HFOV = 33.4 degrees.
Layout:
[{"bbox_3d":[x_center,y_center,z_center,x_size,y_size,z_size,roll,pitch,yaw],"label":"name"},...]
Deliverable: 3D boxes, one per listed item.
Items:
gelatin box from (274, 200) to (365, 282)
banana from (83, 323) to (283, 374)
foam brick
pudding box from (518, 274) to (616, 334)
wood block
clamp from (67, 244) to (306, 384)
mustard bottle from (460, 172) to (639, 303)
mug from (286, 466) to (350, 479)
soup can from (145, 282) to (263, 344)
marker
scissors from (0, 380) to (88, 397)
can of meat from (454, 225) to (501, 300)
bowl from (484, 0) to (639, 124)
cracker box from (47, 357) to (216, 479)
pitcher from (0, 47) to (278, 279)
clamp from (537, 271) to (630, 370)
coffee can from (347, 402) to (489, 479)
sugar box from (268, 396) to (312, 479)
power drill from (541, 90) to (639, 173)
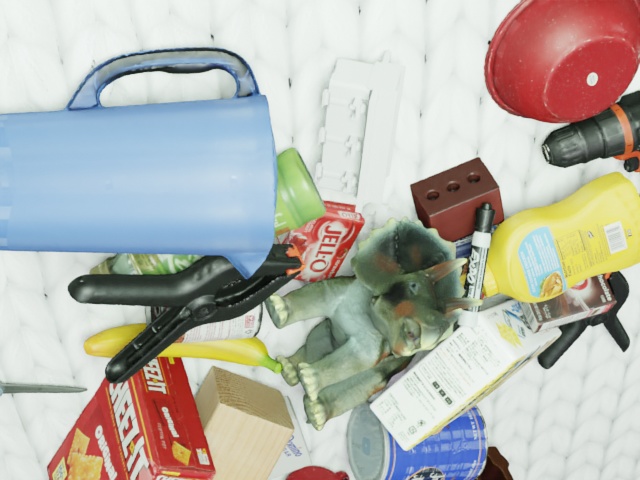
[{"bbox_3d":[-0.007,0.001,1.052,0.073,0.030,0.089,9,129,-28],"label":"gelatin box"},{"bbox_3d":[-0.137,0.104,1.075,0.197,0.070,0.037,6,95,-13],"label":"banana"},{"bbox_3d":[0.136,-0.037,1.061,0.078,0.053,0.051,-23,137,-2],"label":"foam brick"},{"bbox_3d":[0.248,0.034,1.132,0.090,0.113,0.039,-16,160,-8],"label":"pudding box"},{"bbox_3d":[-0.118,0.255,1.156,0.090,0.091,0.206,24,103,-19],"label":"wood block"},{"bbox_3d":[-0.115,0.047,0.941,0.210,0.036,0.164,-24,149,-5],"label":"clamp"},{"bbox_3d":[0.227,0.010,1.060,0.191,0.058,0.096,-23,119,0],"label":"mustard bottle"},{"bbox_3d":[-0.002,0.334,1.346,0.117,0.093,0.081,-30,140,-38],"label":"mug"},{"bbox_3d":[-0.114,0.066,1.044,0.102,0.068,0.069,-2,132,-22],"label":"soup can"},{"bbox_3d":[0.152,0.024,1.032,0.020,0.020,0.121,5,97,-27],"label":"marker"},{"bbox_3d":[-0.346,0.161,1.077,0.201,0.016,0.096,20,123,-36],"label":"scissors"},{"bbox_3d":[0.148,0.025,1.124,0.084,0.057,0.102,-17,136,-10],"label":"can of meat"},{"bbox_3d":[0.236,-0.162,0.979,0.162,0.055,0.162,-12,136,-12],"label":"bowl"},{"bbox_3d":[-0.203,0.237,1.104,0.072,0.164,0.214,13,126,-35],"label":"cracker box"},{"bbox_3d":[-0.156,-0.059,0.859,0.242,0.149,0.145,-1,136,-7],"label":"pitcher"},{"bbox_3d":[0.315,0.090,1.269,0.120,0.039,0.171,-21,132,-9],"label":"clamp"},{"bbox_3d":[0.116,0.244,1.288,0.140,0.103,0.103,1,131,-24],"label":"coffee can"},{"bbox_3d":[-0.105,0.251,1.244,0.176,0.048,0.093,-21,132,-7],"label":"sugar box"},{"bbox_3d":[0.322,-0.069,1.104,0.184,0.057,0.187,-18,137,0],"label":"power drill"}]
